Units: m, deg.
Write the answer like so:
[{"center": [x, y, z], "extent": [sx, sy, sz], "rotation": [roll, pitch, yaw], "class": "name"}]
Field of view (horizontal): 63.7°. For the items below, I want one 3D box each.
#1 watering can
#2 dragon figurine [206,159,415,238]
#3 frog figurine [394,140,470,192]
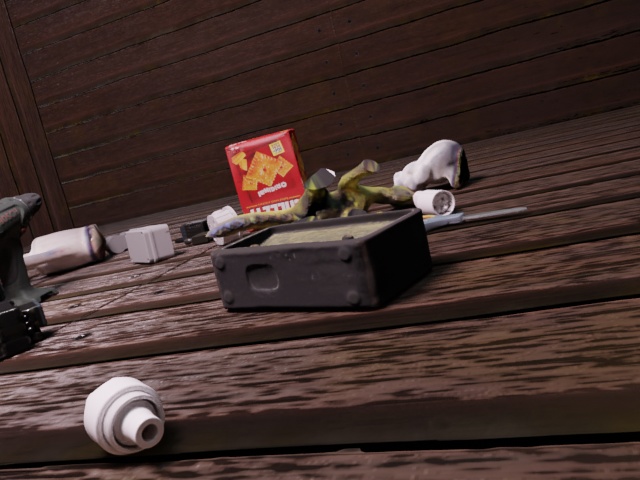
[{"center": [-0.667, 0.034, 1.311], "extent": [0.225, 0.103, 0.348], "rotation": [-16, 9, -16], "class": "watering can"}, {"center": [0.003, -0.050, 0.994], "extent": [0.410, 0.123, 0.241], "rotation": [-12, -8, 0], "class": "dragon figurine"}, {"center": [0.245, -0.165, 1.163], "extent": [0.159, 0.120, 0.140], "rotation": [4, 36, 28], "class": "frog figurine"}]
